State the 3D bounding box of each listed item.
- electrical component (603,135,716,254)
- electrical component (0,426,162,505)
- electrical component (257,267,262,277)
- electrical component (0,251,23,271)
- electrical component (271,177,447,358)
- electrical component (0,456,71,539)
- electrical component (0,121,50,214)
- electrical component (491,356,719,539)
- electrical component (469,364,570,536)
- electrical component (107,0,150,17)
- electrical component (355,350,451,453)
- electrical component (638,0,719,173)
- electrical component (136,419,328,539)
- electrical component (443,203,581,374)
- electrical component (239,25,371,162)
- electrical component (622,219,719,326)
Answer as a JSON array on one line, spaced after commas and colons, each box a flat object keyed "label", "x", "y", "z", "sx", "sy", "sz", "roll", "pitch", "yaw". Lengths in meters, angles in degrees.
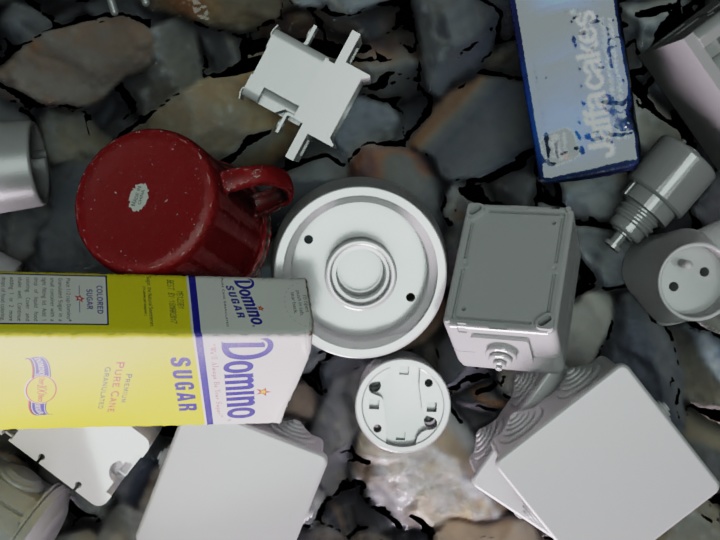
[{"label": "electrical component", "x": 0.174, "y": -0.043, "z": 0.636, "sx": 0.040, "sy": 0.040, "sz": 0.078, "roll": 40, "pitch": 93, "yaw": -4}, {"label": "electrical component", "x": -0.168, "y": 0.087, "z": 0.635, "sx": 0.089, "sy": 0.055, "sz": 0.050, "roll": 38, "pitch": 93, "yaw": -4}, {"label": "electrical component", "x": -0.067, "y": 0.019, "z": 0.641, "sx": 0.035, "sy": 0.035, "sz": 0.061, "roll": 8, "pitch": 93, "yaw": -2}, {"label": "electrical component", "x": -0.234, "y": -0.003, "z": 0.634, "sx": 0.065, "sy": 0.044, "sz": 0.044, "roll": 29, "pitch": 95, "yaw": -8}, {"label": "electrical component", "x": 0.000, "y": 0.000, "z": 0.627, "sx": 0.108, "sy": 0.060, "sz": 0.108, "roll": 0, "pitch": 96, "yaw": -1}, {"label": "electrical component", "x": -0.210, "y": 0.153, "z": 0.630, "sx": 0.051, "sy": 0.080, "sz": 0.080, "roll": 31, "pitch": 94, "yaw": 1}, {"label": "electrical component", "x": -0.209, "y": -0.059, "z": 0.622, "sx": 0.047, "sy": 0.055, "sz": 0.055, "roll": -7, "pitch": 96, "yaw": -4}, {"label": "electrical component", "x": 0.132, "y": 0.107, "z": 0.595, "sx": 0.100, "sy": 0.048, "sz": 0.099, "roll": -39, "pitch": 95, "yaw": 3}, {"label": "electrical component", "x": 0.124, "y": 0.109, "z": 0.646, "sx": 0.100, "sy": 0.048, "sz": 0.099, "roll": 34, "pitch": 94, "yaw": -4}, {"label": "electrical component", "x": -0.141, "y": -0.183, "z": 0.611, "sx": 0.138, "sy": 0.052, "sz": 0.073, "roll": -16, "pitch": 96, "yaw": 1}, {"label": "electrical component", "x": 0.024, "y": 0.076, "z": 0.641, "sx": 0.055, "sy": 0.047, "sz": 0.055, "roll": 0, "pitch": 95, "yaw": -1}, {"label": "electrical component", "x": 0.237, "y": -0.083, "z": 0.608, "sx": 0.062, "sy": 0.089, "sz": 0.150, "roll": -36, "pitch": 95, "yaw": 3}, {"label": "electrical component", "x": -0.075, "y": 0.130, "z": 0.645, "sx": 0.100, "sy": 0.048, "sz": 0.099, "roll": 22, "pitch": 95, "yaw": -3}, {"label": "electrical component", "x": 0.087, "y": 0.018, "z": 0.609, "sx": 0.062, "sy": 0.061, "sz": 0.096, "roll": 3, "pitch": 60, "yaw": 19}, {"label": "electrical component", "x": -0.032, "y": -0.106, "z": 0.626, "sx": 0.064, "sy": 0.042, "sz": 0.081, "roll": 28, "pitch": 94, "yaw": 0}, {"label": "electrical component", "x": 0.199, "y": -0.004, "z": 0.622, "sx": 0.079, "sy": 0.077, "sz": 0.044, "roll": -26, "pitch": 95, "yaw": 2}]
